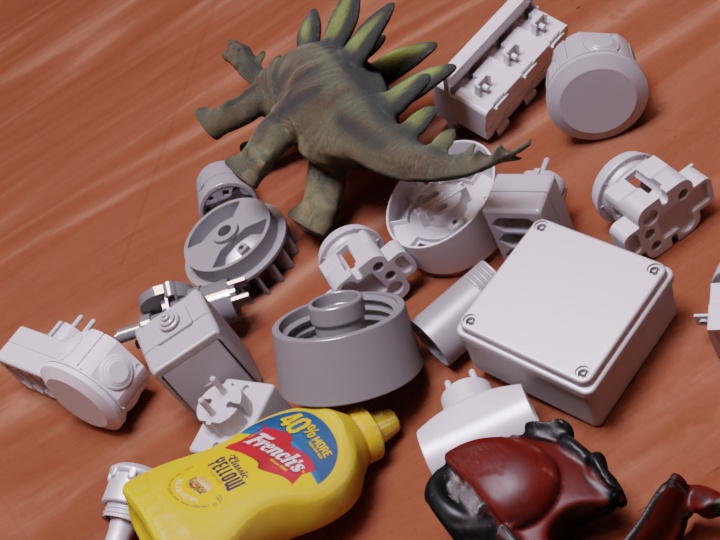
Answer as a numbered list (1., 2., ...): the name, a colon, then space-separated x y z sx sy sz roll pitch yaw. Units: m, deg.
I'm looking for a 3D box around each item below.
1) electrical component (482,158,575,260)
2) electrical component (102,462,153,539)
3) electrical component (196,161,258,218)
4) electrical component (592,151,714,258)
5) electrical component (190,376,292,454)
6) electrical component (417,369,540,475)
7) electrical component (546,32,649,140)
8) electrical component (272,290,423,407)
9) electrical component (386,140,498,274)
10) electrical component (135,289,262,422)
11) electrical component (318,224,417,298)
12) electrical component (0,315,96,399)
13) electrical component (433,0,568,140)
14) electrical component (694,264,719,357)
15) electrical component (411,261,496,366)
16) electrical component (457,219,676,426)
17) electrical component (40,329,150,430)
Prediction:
1. electrical component: 0.135 -0.051 0.820 0.047 0.065 0.076 3 52 32
2. electrical component: -0.173 0.178 0.805 0.048 0.048 0.062 -2 57 30
3. electrical component: -0.126 -0.070 1.006 0.055 0.055 0.047 -29 38 4
4. electrical component: 0.207 -0.051 0.783 0.078 0.058 0.057 -36 44 -4
5. electrical component: -0.096 0.109 0.798 0.047 0.076 0.065 3 52 33
6. electrical component: 0.078 0.100 0.728 0.077 0.043 0.079 -26 42 7
7. electrical component: 0.190 -0.150 0.873 0.080 0.080 0.051 -16 39 17
8. electrical component: -0.012 0.049 0.783 0.108 0.060 0.108 -11 16 3
9. electrical component: 0.070 -0.048 0.858 0.099 0.064 0.099 -16 44 16
10. electrical component: -0.128 0.067 0.843 0.062 0.096 0.061 -34 46 -1
11. electrical component: 0.000 0.000 0.859 0.078 0.058 0.057 -40 41 6
12. electrical component: -0.266 0.071 0.960 0.083 0.047 0.075 13 57 38
13. electrical component: 0.126 -0.177 0.947 0.063 0.078 0.121 35 72 23
14. electrical component: 0.252 0.023 0.695 0.066 0.048 0.055 -4 56 29
15. electrical component: 0.081 0.028 0.794 0.081 0.043 0.043 -40 42 -9
16. electrical component: 0.142 0.033 0.736 0.109 0.056 0.108 25 66 35
17. electrical component: -0.219 0.091 0.890 0.080 0.080 0.051 8 50 36
